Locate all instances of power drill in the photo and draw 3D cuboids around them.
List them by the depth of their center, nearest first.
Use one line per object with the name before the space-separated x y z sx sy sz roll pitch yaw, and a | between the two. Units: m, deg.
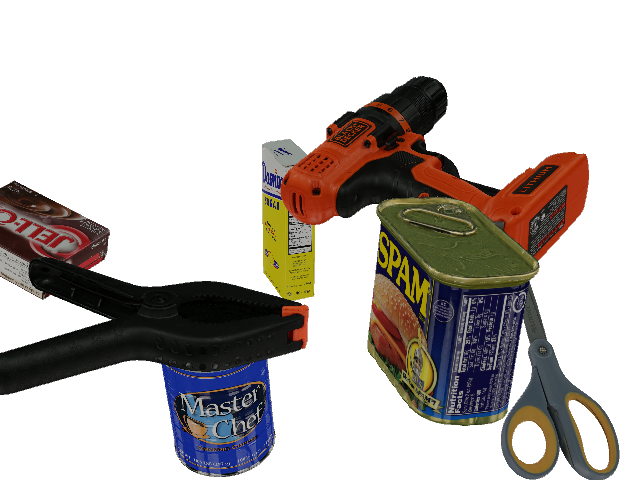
power drill | 0.092 -0.051 0.768 0.188 0.057 0.184 20 46 33

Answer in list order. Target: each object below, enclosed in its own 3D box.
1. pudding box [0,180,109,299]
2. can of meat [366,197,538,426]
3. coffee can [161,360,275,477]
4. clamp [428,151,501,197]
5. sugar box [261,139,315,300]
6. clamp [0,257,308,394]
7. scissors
pudding box | -0.258 -0.002 0.943 0.113 0.039 0.089 24 31 16
can of meat | 0.063 0.035 0.548 0.057 0.084 0.102 -3 24 -18
coffee can | -0.099 0.143 1.037 0.103 0.140 0.103 -2 34 1
clamp | 0.119 -0.051 1.049 0.120 0.039 0.171 -7 34 -12
sugar box | -0.040 -0.025 1.292 0.048 0.176 0.093 -11 26 -18
clamp | -0.115 0.051 0.725 0.209 0.036 0.164 -1 25 -10
scissors | 0.160 0.101 0.836 0.096 0.202 0.016 -20 -28 -14
